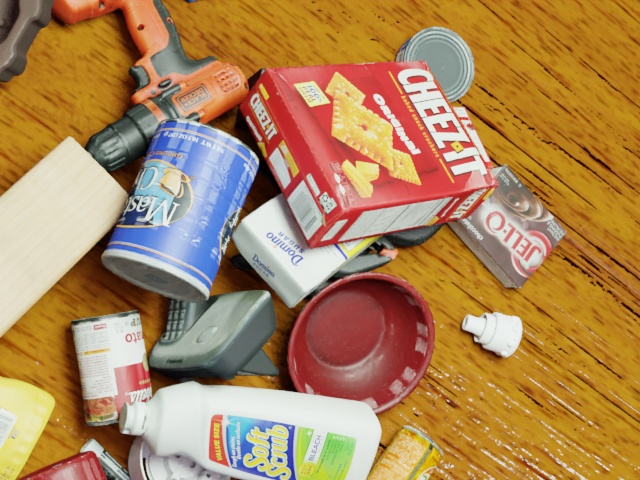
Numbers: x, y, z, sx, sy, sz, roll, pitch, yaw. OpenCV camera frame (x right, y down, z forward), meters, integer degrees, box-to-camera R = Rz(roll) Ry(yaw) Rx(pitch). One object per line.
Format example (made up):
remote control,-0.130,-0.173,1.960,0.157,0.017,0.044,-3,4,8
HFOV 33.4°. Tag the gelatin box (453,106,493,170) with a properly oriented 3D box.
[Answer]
gelatin box,0.138,-0.105,1.167,0.073,0.030,0.089,-4,58,-29

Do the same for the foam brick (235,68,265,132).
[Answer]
foam brick,-0.051,-0.140,1.103,0.053,0.078,0.051,13,82,-16

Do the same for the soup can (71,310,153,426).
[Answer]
soup can,-0.201,0.123,1.034,0.068,0.069,0.102,-8,88,-19

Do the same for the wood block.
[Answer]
wood block,-0.279,0.012,0.980,0.090,0.091,0.205,46,59,-10

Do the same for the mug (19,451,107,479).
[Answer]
mug,-0.244,0.252,0.993,0.117,0.093,0.081,-19,86,-45

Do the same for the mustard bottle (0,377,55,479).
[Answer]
mustard bottle,-0.351,0.146,0.986,0.191,0.058,0.096,30,75,-14

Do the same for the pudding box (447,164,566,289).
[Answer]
pudding box,0.209,-0.014,1.201,0.113,0.039,0.090,45,73,-11

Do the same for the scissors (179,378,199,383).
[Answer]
scissors,-0.082,0.217,1.095,0.201,0.016,0.096,29,77,-14

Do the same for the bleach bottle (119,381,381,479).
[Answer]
bleach bottle,-0.071,0.192,1.030,0.250,0.068,0.103,11,110,-24

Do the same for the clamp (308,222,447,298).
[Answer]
clamp,0.063,-0.024,1.153,0.209,0.036,0.164,-4,88,-15

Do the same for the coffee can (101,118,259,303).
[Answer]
coffee can,-0.127,-0.026,0.981,0.102,0.103,0.140,25,72,-16

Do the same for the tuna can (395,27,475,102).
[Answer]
tuna can,0.127,-0.192,1.190,0.086,0.034,0.086,2,85,-19

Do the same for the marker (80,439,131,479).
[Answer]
marker,-0.188,0.244,1.055,0.121,0.020,0.020,46,73,-10

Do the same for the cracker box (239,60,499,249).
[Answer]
cracker box,0.051,-0.091,1.036,0.213,0.072,0.164,-11,65,-39

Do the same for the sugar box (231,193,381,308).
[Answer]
sugar box,0.004,-0.017,1.047,0.176,0.048,0.093,-36,82,-36

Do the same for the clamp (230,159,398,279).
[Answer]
clamp,-0.007,0.001,1.096,0.171,0.039,0.120,26,78,-6

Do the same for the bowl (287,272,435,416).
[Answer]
bowl,0.036,0.102,1.109,0.162,0.055,0.162,-6,108,-18

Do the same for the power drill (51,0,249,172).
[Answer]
power drill,-0.188,-0.176,1.054,0.184,0.057,0.187,-32,89,-25
